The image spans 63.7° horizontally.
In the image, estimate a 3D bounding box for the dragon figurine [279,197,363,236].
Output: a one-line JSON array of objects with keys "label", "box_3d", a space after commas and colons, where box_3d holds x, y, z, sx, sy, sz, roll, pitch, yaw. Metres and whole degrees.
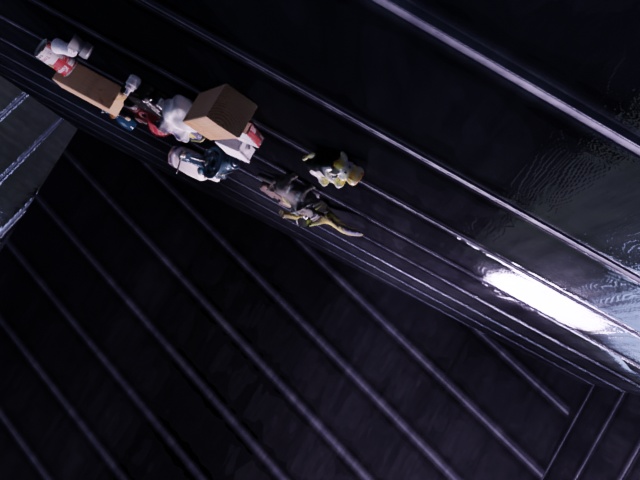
[{"label": "dragon figurine", "box_3d": [0.006, -0.096, 1.899, 0.413, 0.121, 0.243, 27, -169, 20]}]

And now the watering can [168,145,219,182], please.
[{"label": "watering can", "box_3d": [-0.533, -0.326, 2.148, 0.225, 0.104, 0.345, 27, 174, 8]}]

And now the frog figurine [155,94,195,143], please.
[{"label": "frog figurine", "box_3d": [-0.350, -0.344, 1.407, 0.158, 0.126, 0.135, -19, 137, 27]}]
